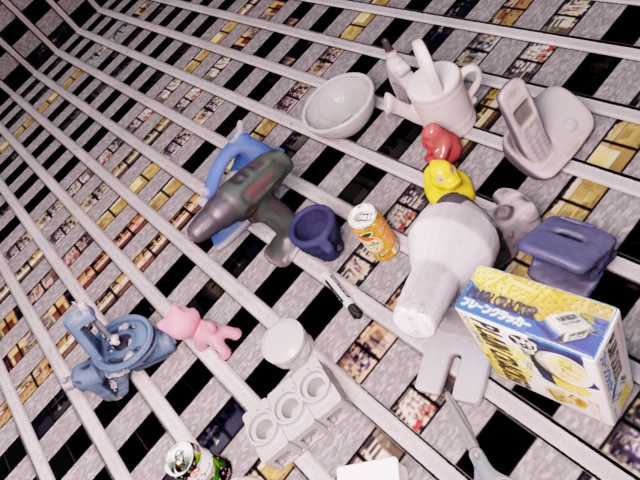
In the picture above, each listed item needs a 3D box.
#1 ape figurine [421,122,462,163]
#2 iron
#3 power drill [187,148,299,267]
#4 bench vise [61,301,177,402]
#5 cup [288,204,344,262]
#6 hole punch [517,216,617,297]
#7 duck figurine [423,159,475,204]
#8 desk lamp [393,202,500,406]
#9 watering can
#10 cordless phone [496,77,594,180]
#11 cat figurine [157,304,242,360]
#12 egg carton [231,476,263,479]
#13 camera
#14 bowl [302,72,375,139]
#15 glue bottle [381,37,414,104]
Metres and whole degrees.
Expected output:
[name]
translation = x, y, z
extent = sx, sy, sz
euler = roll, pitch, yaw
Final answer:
[ape figurine]
translation = 0.210, -0.175, 1.025
extent = 0.076, 0.092, 0.078
euler = -17, 50, 21
[iron]
translation = -0.185, -0.117, 1.198
extent = 0.118, 0.142, 0.258
euler = 12, 65, 38
[power drill]
translation = -0.111, -0.042, 1.048
extent = 0.075, 0.209, 0.230
euler = 23, 72, 41
[bench vise]
translation = -0.396, 0.206, 1.037
extent = 0.207, 0.220, 0.121
euler = -48, 46, -7
[cup]
translation = 0.009, 0.004, 1.017
extent = 0.091, 0.095, 0.117
euler = -39, 46, 1
[hole punch]
translation = 0.344, 0.011, 0.801
extent = 0.108, 0.091, 0.101
euler = 27, 75, 42
[duck figurine]
translation = 0.210, -0.105, 0.976
extent = 0.077, 0.086, 0.104
euler = -41, 46, 0
[desk lamp]
translation = 0.173, 0.086, 0.769
extent = 0.117, 0.214, 0.203
euler = 4, 60, 35
[watering can]
translation = 0.201, -0.270, 1.029
extent = 0.173, 0.195, 0.100
euler = -39, 46, 1
[cordless phone]
translation = 0.344, -0.198, 0.891
extent = 0.148, 0.186, 0.093
euler = -50, 46, -9
[cat figurine]
translation = -0.226, 0.157, 1.036
extent = 0.127, 0.118, 0.067
euler = 5, 61, 35
[egg carton]
translation = -0.133, 0.411, 0.822
extent = 0.150, 0.070, 0.107
euler = -34, 46, 6
[camera]
translation = 0.245, -0.033, 0.890
extent = 0.143, 0.101, 0.136
euler = -39, 46, 2
[bowl]
translation = 0.050, -0.270, 1.209
extent = 0.167, 0.075, 0.167
euler = -17, 50, 22
[glue bottle]
translation = 0.157, -0.322, 1.111
extent = 0.037, 0.174, 0.078
euler = -42, 46, -1
